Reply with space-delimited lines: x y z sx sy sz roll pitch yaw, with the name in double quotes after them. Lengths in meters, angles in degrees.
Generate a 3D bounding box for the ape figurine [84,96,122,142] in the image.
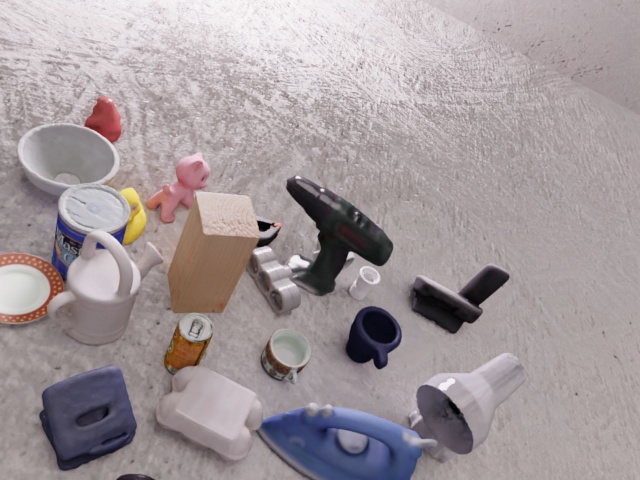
-0.426 -0.245 1.135 0.078 0.092 0.076 -23 65 -42 "ape figurine"

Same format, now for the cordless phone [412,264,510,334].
0.283 0.091 1.163 0.147 0.185 0.094 27 42 -5 "cordless phone"

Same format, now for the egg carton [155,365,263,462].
-0.159 0.252 0.837 0.150 0.069 0.107 28 42 -4 "egg carton"

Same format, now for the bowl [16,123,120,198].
-0.449 -0.128 1.023 0.168 0.074 0.167 16 44 -16 "bowl"

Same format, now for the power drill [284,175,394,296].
0.010 0.004 1.068 0.230 0.208 0.075 26 42 -6 "power drill"

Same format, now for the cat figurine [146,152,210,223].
-0.259 -0.111 1.086 0.067 0.117 0.128 38 42 7 "cat figurine"

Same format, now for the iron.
0.041 0.296 0.859 0.258 0.141 0.118 23 43 -10 "iron"

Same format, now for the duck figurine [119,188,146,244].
-0.341 -0.056 1.010 0.078 0.086 0.104 16 44 -17 "duck figurine"

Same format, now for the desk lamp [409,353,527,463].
0.233 0.273 0.939 0.204 0.213 0.117 -18 61 -40 "desk lamp"

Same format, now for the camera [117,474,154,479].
-0.215 0.357 0.681 0.143 0.100 0.137 19 43 -14 "camera"

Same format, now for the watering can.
-0.312 0.057 0.839 0.101 0.194 0.173 30 42 -2 "watering can"

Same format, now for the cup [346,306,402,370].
0.089 0.191 1.022 0.092 0.095 0.117 12 46 -21 "cup"

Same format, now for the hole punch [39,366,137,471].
-0.301 0.233 0.756 0.109 0.091 0.101 -15 59 -39 "hole punch"
